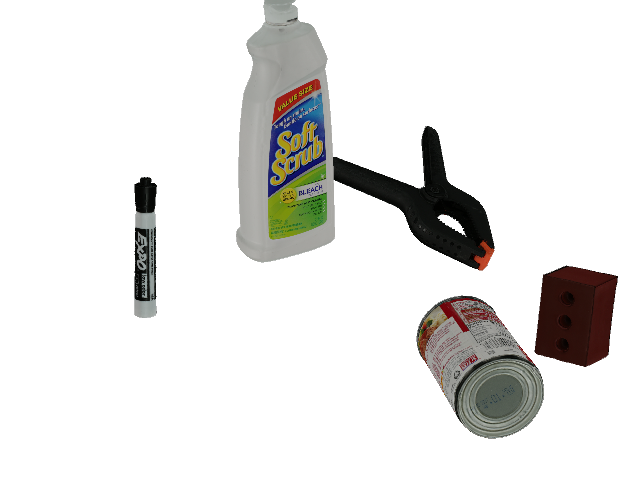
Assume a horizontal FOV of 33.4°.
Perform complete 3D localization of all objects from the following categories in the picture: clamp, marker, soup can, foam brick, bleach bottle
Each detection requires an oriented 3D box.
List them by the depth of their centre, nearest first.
[{"bbox_3d":[0.118,0.092,0.795,0.068,0.068,0.102,0,22,-11],"label":"soup can"},{"bbox_3d":[-0.149,0.006,0.907,0.020,0.121,0.020,2,16,-1],"label":"marker"},{"bbox_3d":[0.232,0.068,0.967,0.053,0.078,0.051,13,18,36],"label":"foam brick"},{"bbox_3d":[-0.039,-0.108,1.034,0.102,0.251,0.068,-16,31,-22],"label":"bleach bottle"},{"bbox_3d":[0.113,-0.045,1.203,0.164,0.210,0.036,-15,-37,-27],"label":"clamp"}]
